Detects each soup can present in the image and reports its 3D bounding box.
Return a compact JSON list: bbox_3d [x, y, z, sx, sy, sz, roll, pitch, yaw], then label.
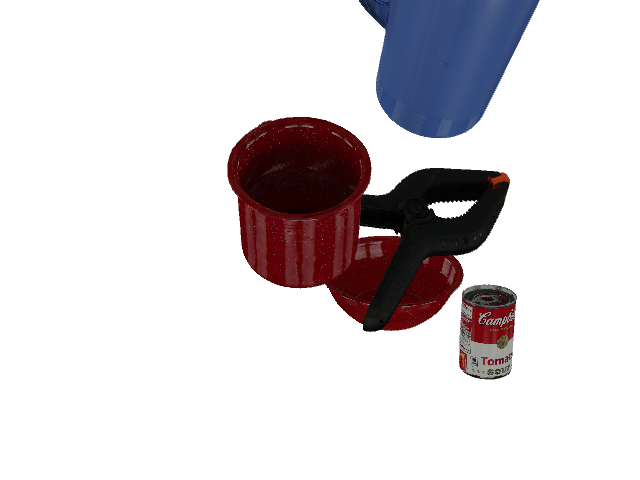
[{"bbox_3d":[0.210,0.115,1.346,0.068,0.102,0.068,0,20,0],"label":"soup can"}]

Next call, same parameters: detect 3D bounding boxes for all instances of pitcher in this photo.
[{"bbox_3d":[0.110,-0.205,0.923,0.144,0.149,0.243,-17,-29,-19],"label":"pitcher"}]

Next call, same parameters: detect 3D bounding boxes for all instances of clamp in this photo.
[{"bbox_3d":[0.081,-0.007,0.919,0.209,0.165,0.036,-15,-38,-19],"label":"clamp"}]

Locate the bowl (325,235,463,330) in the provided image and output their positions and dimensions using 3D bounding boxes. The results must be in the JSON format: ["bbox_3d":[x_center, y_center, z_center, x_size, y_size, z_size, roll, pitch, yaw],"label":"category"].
[{"bbox_3d":[0.078,0.054,1.200,0.162,0.055,0.162,0,28,0],"label":"bowl"}]

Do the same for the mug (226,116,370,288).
[{"bbox_3d":[-0.019,-0.030,0.722,0.093,0.117,0.081,-18,-38,-15],"label":"mug"}]
